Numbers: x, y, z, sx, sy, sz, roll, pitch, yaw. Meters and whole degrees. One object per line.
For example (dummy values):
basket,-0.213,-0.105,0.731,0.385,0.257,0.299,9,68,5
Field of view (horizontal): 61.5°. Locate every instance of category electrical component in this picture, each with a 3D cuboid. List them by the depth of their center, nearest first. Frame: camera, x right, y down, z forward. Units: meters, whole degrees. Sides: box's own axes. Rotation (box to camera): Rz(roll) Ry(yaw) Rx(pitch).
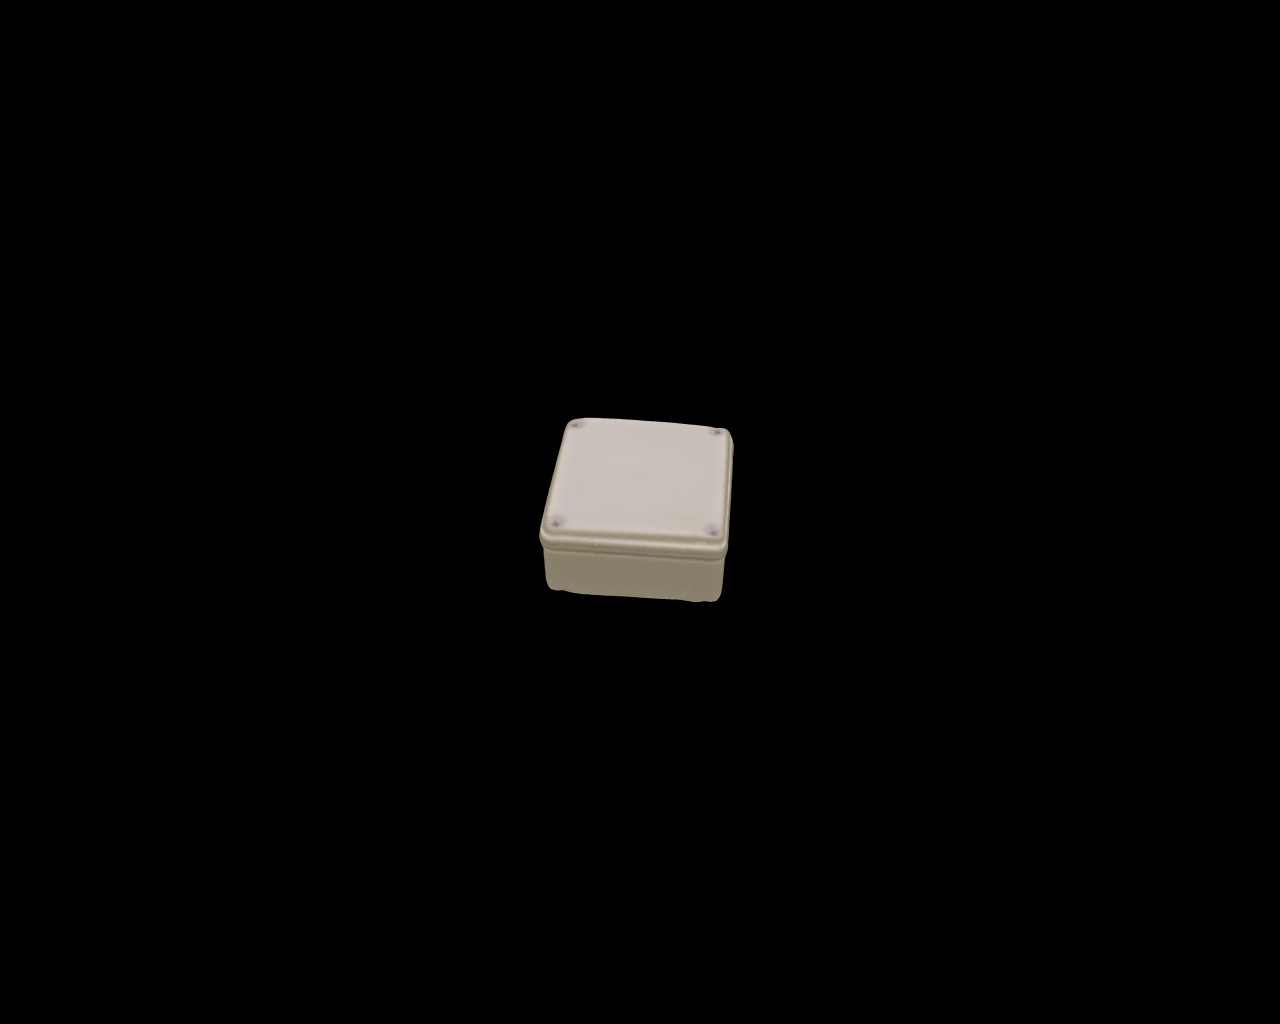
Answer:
electrical component,0.001,-0.003,0.650,0.109,0.056,0.109,4,44,4
